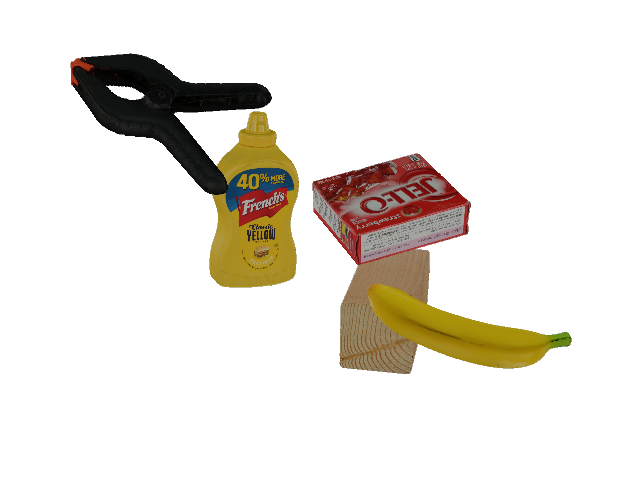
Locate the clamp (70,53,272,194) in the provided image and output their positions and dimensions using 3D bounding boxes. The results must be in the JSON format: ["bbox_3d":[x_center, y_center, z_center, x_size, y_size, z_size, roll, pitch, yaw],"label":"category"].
[{"bbox_3d":[-0.128,-0.120,0.917,0.171,0.120,0.039,31,-39,3],"label":"clamp"}]

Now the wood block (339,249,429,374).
[{"bbox_3d":[0.086,0.085,1.379,0.091,0.090,0.206,4,20,9],"label":"wood block"}]

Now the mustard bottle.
[{"bbox_3d":[-0.072,-0.046,1.175,0.096,0.192,0.058,-4,19,-21],"label":"mustard bottle"}]

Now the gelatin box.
[{"bbox_3d":[0.049,-0.024,0.745,0.089,0.030,0.073,-16,38,-18],"label":"gelatin box"}]

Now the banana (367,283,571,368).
[{"bbox_3d":[0.114,0.077,0.935,0.198,0.037,0.069,16,14,30],"label":"banana"}]
